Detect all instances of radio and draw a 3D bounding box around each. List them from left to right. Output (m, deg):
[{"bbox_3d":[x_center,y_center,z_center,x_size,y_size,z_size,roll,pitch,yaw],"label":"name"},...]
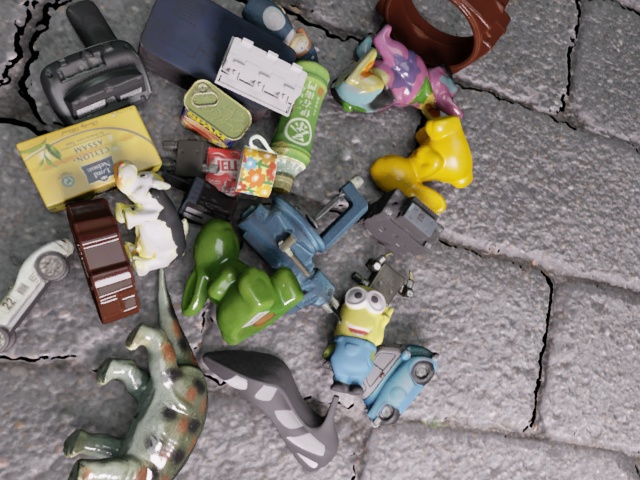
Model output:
[{"bbox_3d":[-0.166,-0.295,0.863,0.229,0.073,0.131,25,76,-15],"label":"radio"}]

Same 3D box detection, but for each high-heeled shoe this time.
[{"bbox_3d":[-0.081,0.268,0.843,0.249,0.086,0.145,21,107,0],"label":"high-heeled shoe"}]

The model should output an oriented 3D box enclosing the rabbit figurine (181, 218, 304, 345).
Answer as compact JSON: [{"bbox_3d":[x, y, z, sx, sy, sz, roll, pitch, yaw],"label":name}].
[{"bbox_3d":[-0.129,0.055,0.790,0.121,0.159,0.170,-7,59,-52],"label":"rabbit figurine"}]

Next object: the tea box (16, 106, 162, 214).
[{"bbox_3d":[-0.330,-0.117,0.779,0.170,0.068,0.098,-28,93,-23],"label":"tea box"}]

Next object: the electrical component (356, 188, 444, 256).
[{"bbox_3d":[0.139,-0.027,0.913,0.115,0.134,0.058,36,72,-11],"label":"electrical component"}]

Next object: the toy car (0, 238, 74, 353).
[{"bbox_3d":[-0.404,0.080,0.723,0.056,0.073,0.201,36,73,-14],"label":"toy car"}]

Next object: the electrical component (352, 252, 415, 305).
[{"bbox_3d":[0.116,0.070,0.939,0.102,0.045,0.078,46,69,-11],"label":"electrical component"}]

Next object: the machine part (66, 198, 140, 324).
[{"bbox_3d":[-0.291,0.028,0.724,0.056,0.179,0.179,-17,90,-24],"label":"machine part"}]

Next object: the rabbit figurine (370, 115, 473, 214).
[{"bbox_3d":[0.178,-0.126,0.968,0.173,0.122,0.162,-18,100,-8],"label":"rabbit figurine"}]

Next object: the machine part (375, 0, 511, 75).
[{"bbox_3d":[0.212,-0.398,0.950,0.201,0.201,0.087,39,75,-13],"label":"machine part"}]

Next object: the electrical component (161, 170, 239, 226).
[{"bbox_3d":[-0.190,-0.061,0.819,0.119,0.075,0.048,25,61,-21],"label":"electrical component"}]

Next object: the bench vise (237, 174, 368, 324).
[{"bbox_3d":[-0.004,-0.002,0.861,0.240,0.129,0.223,-44,95,-11],"label":"bench vise"}]

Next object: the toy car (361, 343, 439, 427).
[{"bbox_3d":[0.119,0.229,0.900,0.103,0.109,0.161,41,82,14],"label":"toy car"}]

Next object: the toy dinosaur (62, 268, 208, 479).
[{"bbox_3d":[-0.227,0.251,0.755,0.192,0.131,0.405,35,64,-31],"label":"toy dinosaur"}]

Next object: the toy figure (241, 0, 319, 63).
[{"bbox_3d":[-0.062,-0.349,0.919,0.154,0.058,0.064,38,110,-14],"label":"toy figure"}]

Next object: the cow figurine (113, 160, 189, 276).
[{"bbox_3d":[-0.240,-0.039,0.773,0.098,0.068,0.167,-17,124,-27],"label":"cow figurine"}]

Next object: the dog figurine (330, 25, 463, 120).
[{"bbox_3d":[0.148,-0.263,0.962,0.219,0.108,0.191,37,74,-17],"label":"dog figurine"}]

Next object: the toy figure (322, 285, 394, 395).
[{"bbox_3d":[0.055,0.159,0.872,0.082,0.089,0.180,22,69,-23],"label":"toy figure"}]

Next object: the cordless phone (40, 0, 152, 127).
[{"bbox_3d":[-0.352,-0.269,0.795,0.146,0.088,0.184,-31,84,-21],"label":"cordless phone"}]

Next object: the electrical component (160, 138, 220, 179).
[{"bbox_3d":[-0.201,-0.128,0.837,0.094,0.021,0.063,4,82,7],"label":"electrical component"}]
